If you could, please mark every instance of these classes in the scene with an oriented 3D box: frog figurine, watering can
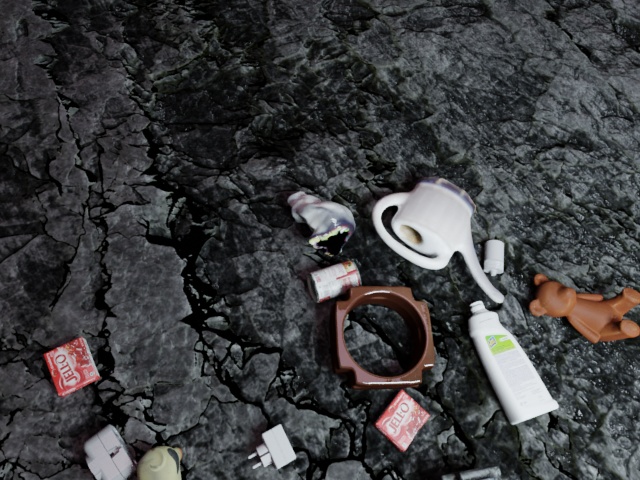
[{"bbox_3d":[0.004,-0.059,1.168,0.137,0.120,0.162,6,47,-42],"label":"frog figurine"},{"bbox_3d":[0.290,-0.016,1.184,0.349,0.102,0.228,31,62,10],"label":"watering can"}]
